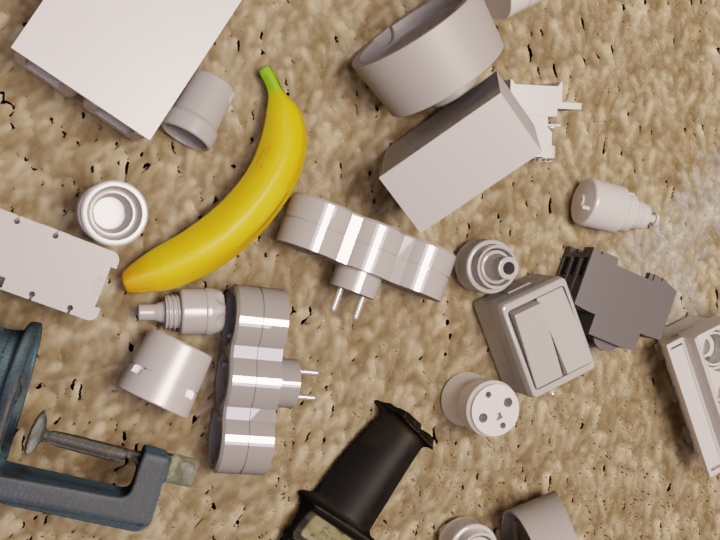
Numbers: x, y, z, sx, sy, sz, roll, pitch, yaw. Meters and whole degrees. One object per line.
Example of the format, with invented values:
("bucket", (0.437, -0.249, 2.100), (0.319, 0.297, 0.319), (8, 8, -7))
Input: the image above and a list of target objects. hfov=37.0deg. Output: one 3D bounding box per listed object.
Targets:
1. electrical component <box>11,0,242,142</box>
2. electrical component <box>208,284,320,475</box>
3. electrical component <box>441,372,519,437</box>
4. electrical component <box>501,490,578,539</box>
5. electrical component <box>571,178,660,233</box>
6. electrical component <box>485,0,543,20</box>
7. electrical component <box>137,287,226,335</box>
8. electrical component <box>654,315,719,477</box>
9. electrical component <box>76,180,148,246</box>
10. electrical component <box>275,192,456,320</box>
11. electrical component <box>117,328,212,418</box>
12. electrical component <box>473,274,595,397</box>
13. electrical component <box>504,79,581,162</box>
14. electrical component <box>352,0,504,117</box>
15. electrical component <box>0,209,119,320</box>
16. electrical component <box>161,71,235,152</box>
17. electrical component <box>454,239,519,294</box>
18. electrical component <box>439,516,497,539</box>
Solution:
("electrical component", (-0.145, -0.195, 0.749), (0.105, 0.060, 0.186), (34, 82, -17))
("electrical component", (-0.066, 0.083, 0.794), (0.074, 0.052, 0.138), (7, 90, -19))
("electrical component", (0.095, 0.106, 0.850), (0.045, 0.055, 0.045), (-1, 93, -19))
("electrical component", (0.154, 0.228, 0.857), (0.064, 0.099, 0.099), (-13, 97, -12))
("electrical component", (0.212, -0.050, 0.890), (0.078, 0.040, 0.040), (12, 89, -19))
("electrical component", (0.085, -0.258, 0.830), (0.074, 0.052, 0.138), (-29, 101, -15))
("electrical component", (-0.130, 0.030, 0.779), (0.061, 0.035, 0.035), (0, 93, -17))
("electrical component", (0.302, 0.102, 0.917), (0.079, 0.063, 0.121), (-24, 100, -17))
("electrical component", (-0.174, -0.040, 0.749), (0.045, 0.055, 0.045), (-1, 93, -19))
("electrical component", (0.000, 0.000, 0.813), (0.138, 0.052, 0.073), (21, 86, -19))
("electrical component", (-0.138, 0.073, 0.769), (0.055, 0.055, 0.047), (29, 79, -18))
("electrical component", (0.143, 0.058, 0.861), (0.062, 0.061, 0.096), (-24, 100, -16))
("electrical component", (0.130, -0.118, 0.859), (0.081, 0.042, 0.063), (-1, 97, -18))
("electrical component", (0.055, -0.156, 0.798), (0.108, 0.108, 0.060), (-40, 110, -13))
("electrical component", (-0.218, -0.005, 0.736), (0.089, 0.056, 0.050), (22, 85, -19))
("electrical component", (-0.115, -0.115, 0.774), (0.040, 0.040, 0.046), (30, 76, -18))
("electrical component", (0.103, -0.003, 0.843), (0.043, 0.062, 0.043), (-1, 93, -19))
("electrical component", (0.090, 0.221, 0.850), (0.043, 0.062, 0.043), (-1, 93, -19))
